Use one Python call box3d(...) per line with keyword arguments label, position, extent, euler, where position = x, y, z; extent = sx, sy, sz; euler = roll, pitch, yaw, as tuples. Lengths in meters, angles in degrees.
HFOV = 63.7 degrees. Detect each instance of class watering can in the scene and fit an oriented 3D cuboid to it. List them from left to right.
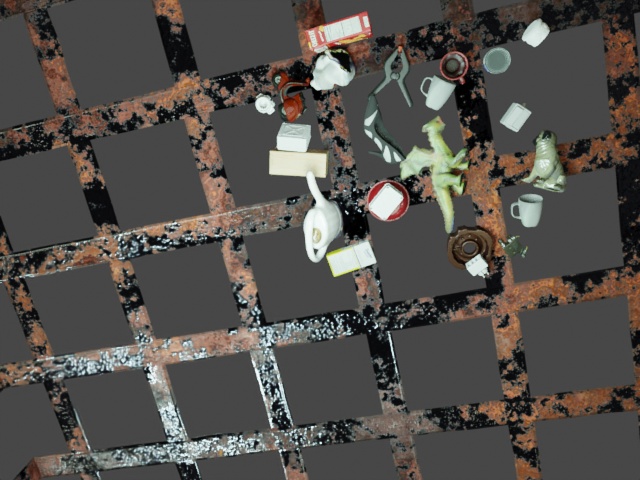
box3d(label="watering can", position=(0.006, -0.095, 1.882), extent=(0.104, 0.227, 0.343), euler=(7, 107, 23))

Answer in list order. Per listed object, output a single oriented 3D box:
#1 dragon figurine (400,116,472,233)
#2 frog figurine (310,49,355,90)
box3d(label="dragon figurine", position=(0.409, -0.242, 1.872), extent=(0.243, 0.123, 0.405), euler=(16, 105, 20))
box3d(label="frog figurine", position=(0.044, -0.590, 1.819), extent=(0.137, 0.125, 0.156), euler=(29, 144, -11))
